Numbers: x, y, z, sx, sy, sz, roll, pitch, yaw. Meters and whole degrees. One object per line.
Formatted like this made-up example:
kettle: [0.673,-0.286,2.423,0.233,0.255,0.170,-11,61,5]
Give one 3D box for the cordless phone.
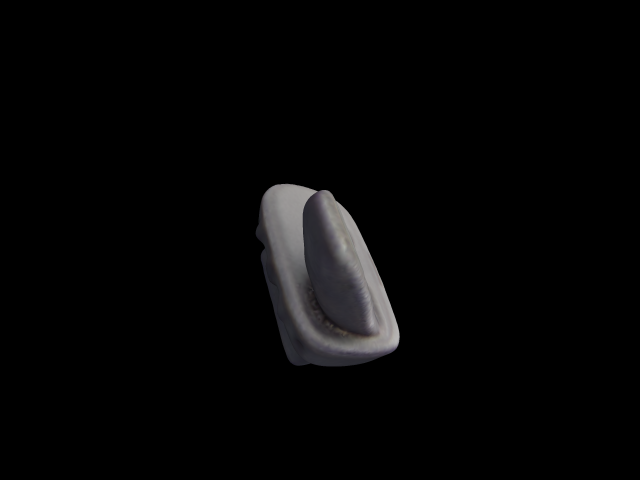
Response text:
cordless phone: [0.004,0.001,0.400,0.094,0.185,0.147,-18,61,-10]
